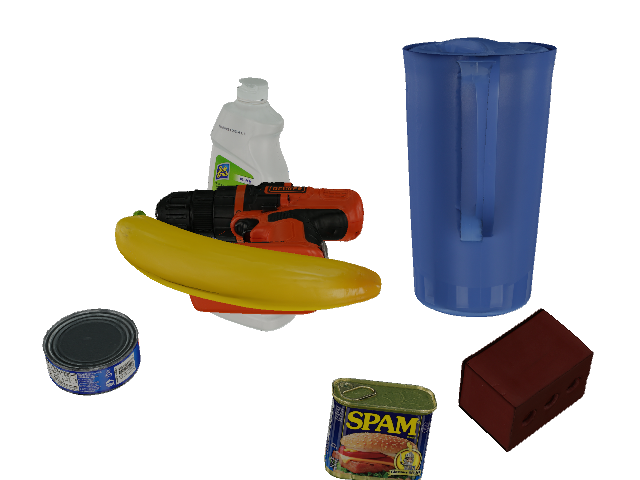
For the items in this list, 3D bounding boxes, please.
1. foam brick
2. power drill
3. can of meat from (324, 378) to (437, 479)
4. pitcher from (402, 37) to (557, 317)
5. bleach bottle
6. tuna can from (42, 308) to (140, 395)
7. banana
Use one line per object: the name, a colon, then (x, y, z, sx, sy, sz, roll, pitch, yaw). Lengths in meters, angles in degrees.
foam brick: (0.140, 0.095, 0.733, 0.078, 0.053, 0.051, -30, 50, -25)
power drill: (-0.058, -0.001, 0.876, 0.184, 0.057, 0.187, -1, 21, 4)
can of meat: (0.056, 0.187, 1.043, 0.102, 0.084, 0.057, 7, 17, -3)
pitcher: (0.138, -0.056, 0.953, 0.149, 0.243, 0.145, -12, 19, -35)
bleach bottle: (-0.068, -0.039, 1.093, 0.103, 0.251, 0.068, 16, 25, 26)
tuna can: (-0.208, 0.102, 0.976, 0.086, 0.034, 0.086, 0, 35, 0)
banana: (-0.061, 0.011, 0.673, 0.198, 0.037, 0.069, 16, 35, 27)
